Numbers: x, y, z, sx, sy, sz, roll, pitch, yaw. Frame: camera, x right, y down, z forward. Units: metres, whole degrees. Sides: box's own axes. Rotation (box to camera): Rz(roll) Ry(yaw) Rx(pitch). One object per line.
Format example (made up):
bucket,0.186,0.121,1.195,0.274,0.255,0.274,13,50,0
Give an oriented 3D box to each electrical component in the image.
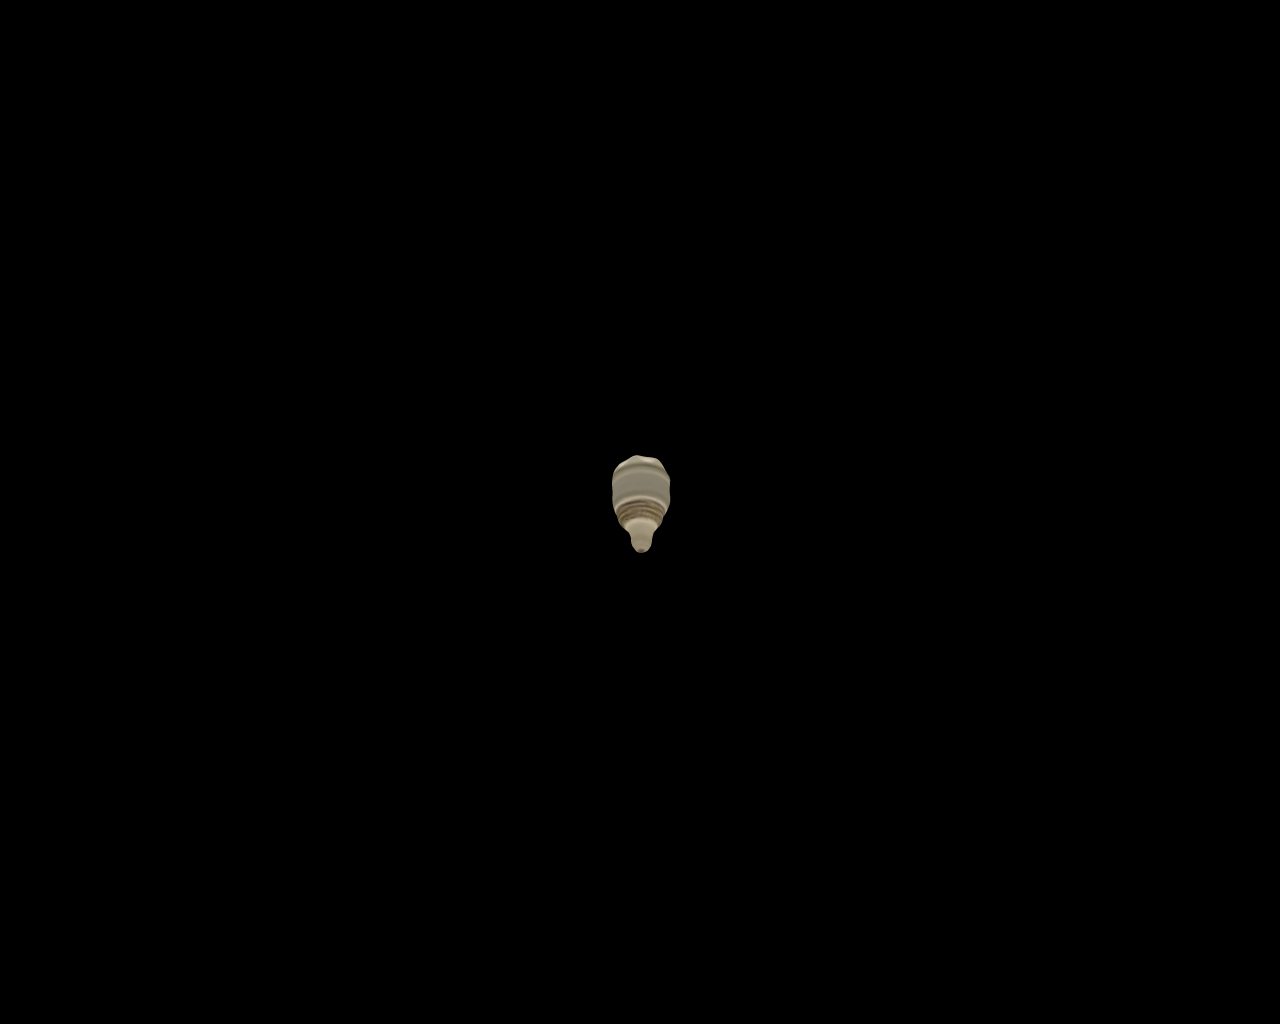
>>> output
electrical component,0.001,-0.003,0.650,0.035,0.061,0.035,0,-31,0
